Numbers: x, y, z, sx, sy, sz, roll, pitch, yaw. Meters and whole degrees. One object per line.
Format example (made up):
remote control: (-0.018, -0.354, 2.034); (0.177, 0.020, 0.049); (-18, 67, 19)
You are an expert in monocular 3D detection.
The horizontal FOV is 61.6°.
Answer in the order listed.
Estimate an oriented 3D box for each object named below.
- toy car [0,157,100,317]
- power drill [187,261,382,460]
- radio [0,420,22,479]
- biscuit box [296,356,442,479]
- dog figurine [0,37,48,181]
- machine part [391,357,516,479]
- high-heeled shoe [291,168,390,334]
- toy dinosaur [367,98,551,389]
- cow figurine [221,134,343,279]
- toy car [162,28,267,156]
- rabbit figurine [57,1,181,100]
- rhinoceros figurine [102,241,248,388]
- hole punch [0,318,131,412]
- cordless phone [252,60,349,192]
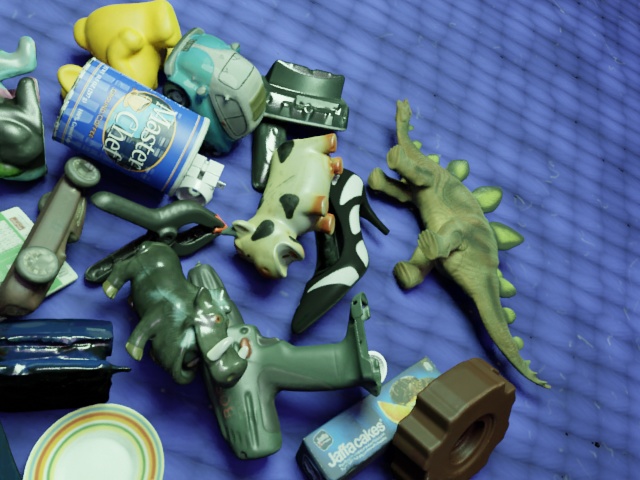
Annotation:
toy car: (-0.284, -0.007, 0.569); (0.053, 0.089, 0.202); (31, 38, -27)
power drill: (-0.042, 0.115, 0.603); (0.207, 0.086, 0.232); (-12, 76, 3)
radio: (-0.312, 0.238, 0.432); (0.131, 0.073, 0.229); (-22, 94, -52)
biscuit box: (0.070, 0.221, 0.649); (0.203, 0.062, 0.059); (-25, 61, -30)
dog figurine: (-0.423, -0.150, 0.584); (0.219, 0.108, 0.191); (-6, 74, -23)
machine part: (0.161, 0.227, 0.637); (0.179, 0.179, 0.056); (-24, 38, -30)
high-heeled shoe: (-0.001, -0.002, 0.715); (0.145, 0.086, 0.249); (42, 53, 0)
toy dinosaur: (0.206, 0.002, 0.790); (0.198, 0.105, 0.471); (-9, 76, -30)
cow figurine: (-0.045, -0.042, 0.687); (0.127, 0.085, 0.195); (1, 63, 18)
toy car: (-0.123, -0.183, 0.692); (0.103, 0.161, 0.109); (10, 54, 24)
rabbit figurine: (-0.245, -0.202, 0.684); (0.162, 0.122, 0.173); (-11, 91, -24)
rhinoceros figurine: (-0.149, 0.083, 0.574); (0.112, 0.073, 0.190); (-39, 62, -8)
hole punch: (-0.264, 0.111, 0.537); (0.142, 0.115, 0.092); (6, 58, -21)
cordless phone: (-0.031, -0.152, 0.782); (0.146, 0.089, 0.184); (7, 76, -21)
